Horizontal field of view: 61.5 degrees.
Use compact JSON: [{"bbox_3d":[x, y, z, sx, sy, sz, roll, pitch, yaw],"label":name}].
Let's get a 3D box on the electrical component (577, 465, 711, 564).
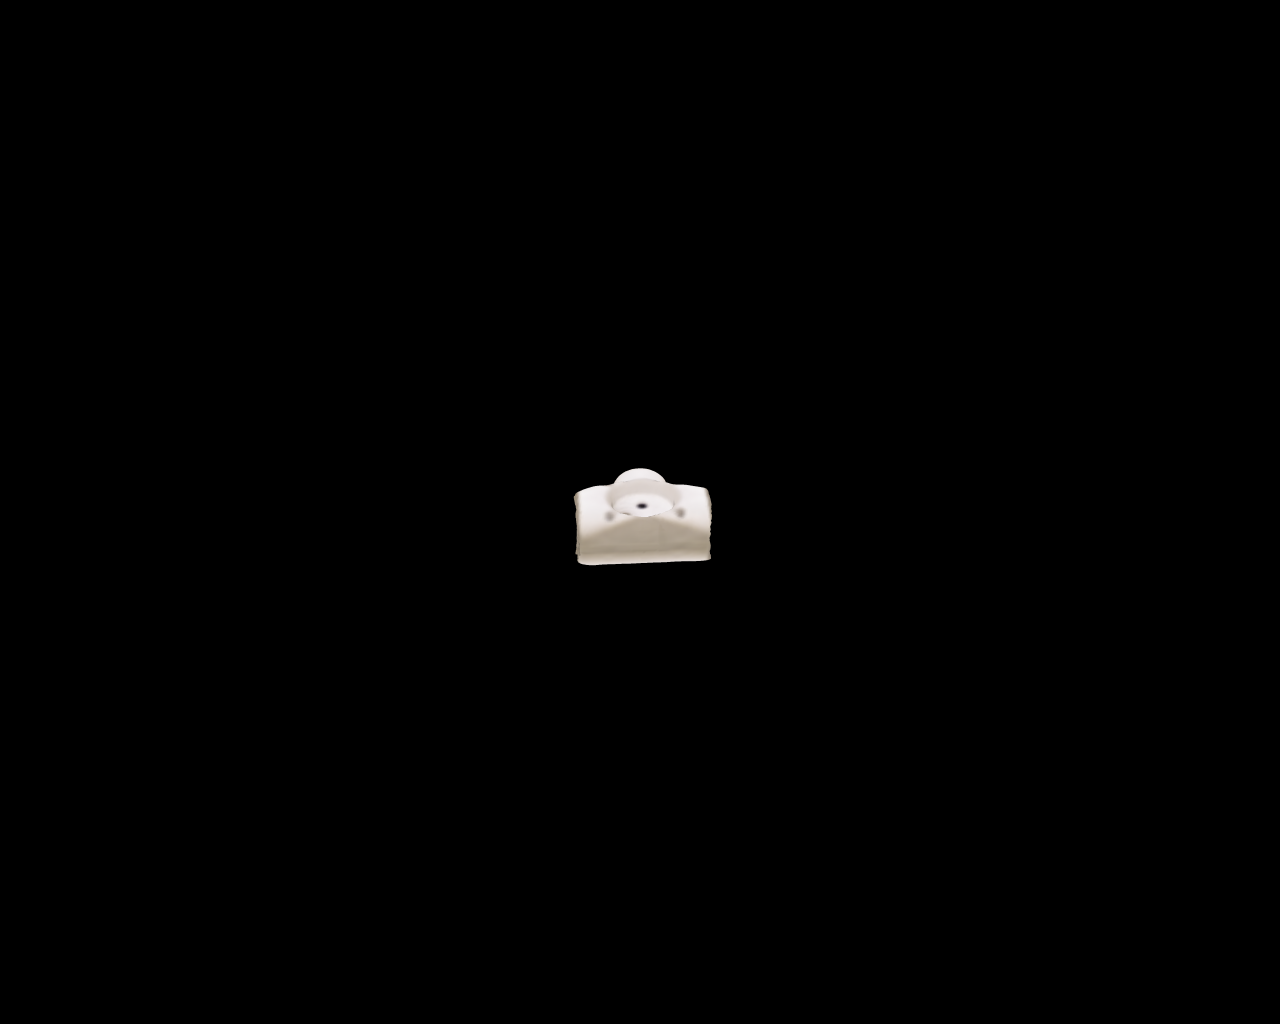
[{"bbox_3d":[0.001,-0.003,0.650,0.077,0.044,0.079,-2,36,-2],"label":"electrical component"}]
